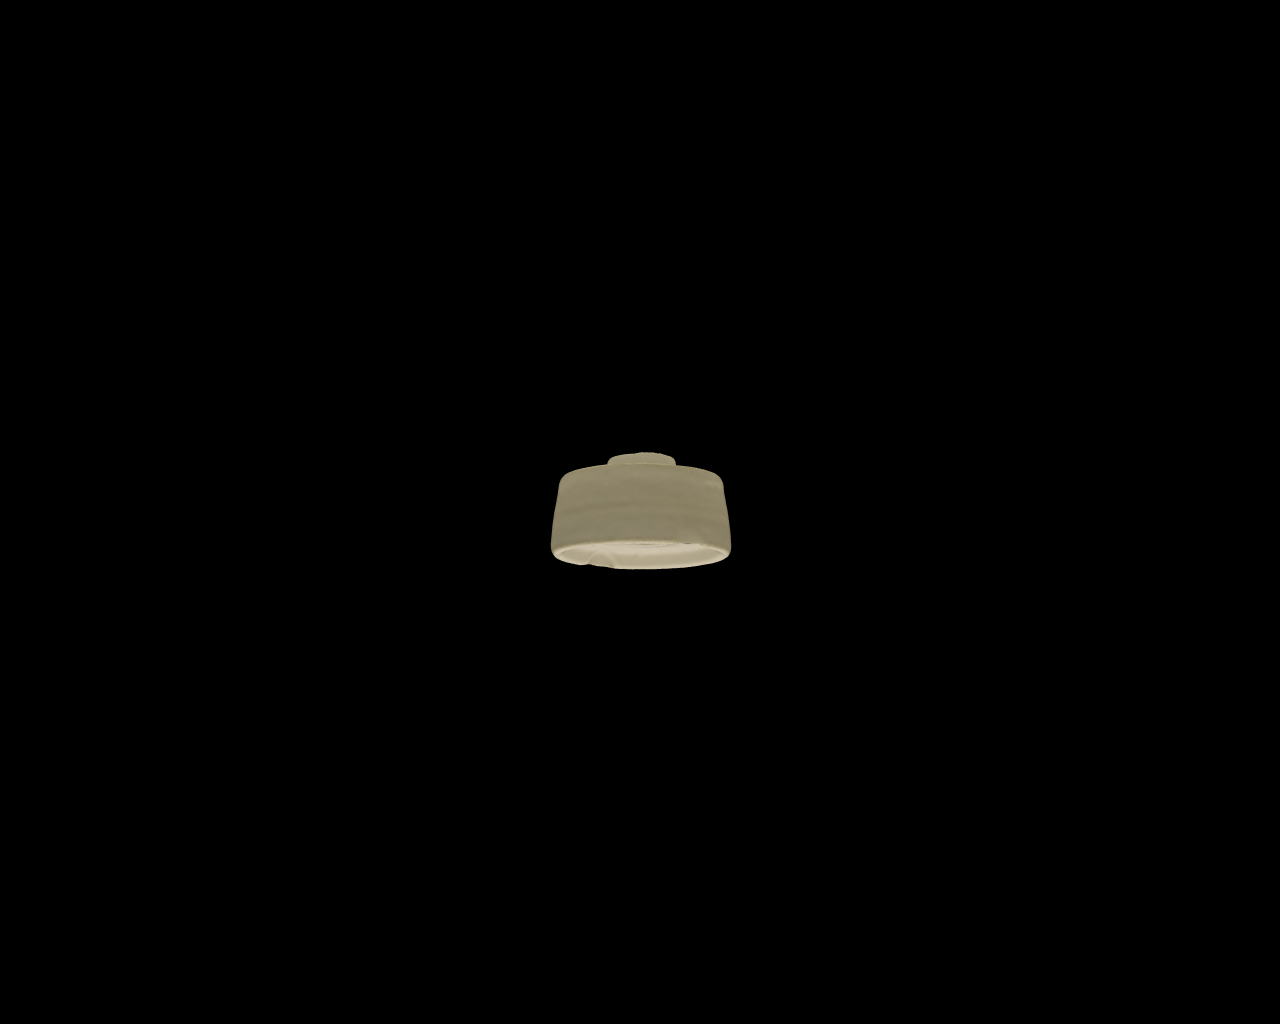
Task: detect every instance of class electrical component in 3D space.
[{"bbox_3d":[0.001,-0.003,0.650,0.108,0.060,0.108,0,-11,0],"label":"electrical component"}]
